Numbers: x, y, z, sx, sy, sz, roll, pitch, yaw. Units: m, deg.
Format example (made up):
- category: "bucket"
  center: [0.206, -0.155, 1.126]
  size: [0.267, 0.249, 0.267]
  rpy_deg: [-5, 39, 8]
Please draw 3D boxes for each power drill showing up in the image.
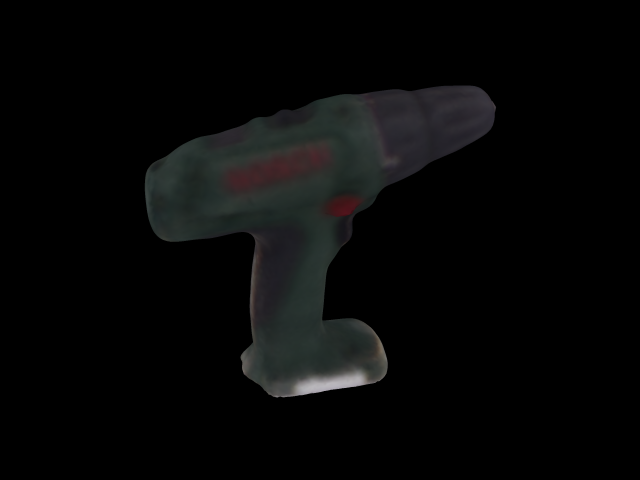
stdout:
- category: "power drill"
  center: [0.004, 0.001, 0.400]
  size: [0.230, 0.208, 0.075]
  rpy_deg: [-6, 28, -12]
